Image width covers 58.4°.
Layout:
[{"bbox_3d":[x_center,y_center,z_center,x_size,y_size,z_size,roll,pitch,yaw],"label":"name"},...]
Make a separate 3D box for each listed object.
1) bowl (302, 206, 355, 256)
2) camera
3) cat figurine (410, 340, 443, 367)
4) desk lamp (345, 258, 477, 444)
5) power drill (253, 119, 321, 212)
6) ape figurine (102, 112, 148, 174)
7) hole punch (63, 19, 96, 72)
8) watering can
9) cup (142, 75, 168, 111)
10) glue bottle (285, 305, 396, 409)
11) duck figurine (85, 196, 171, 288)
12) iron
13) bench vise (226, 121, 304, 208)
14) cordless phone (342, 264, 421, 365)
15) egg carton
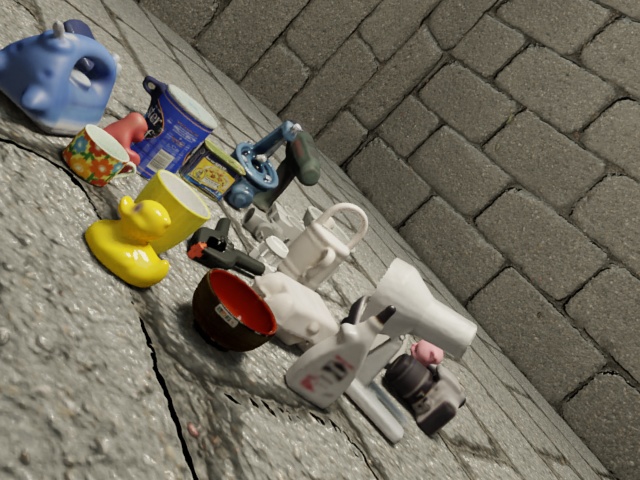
[{"bbox_3d":[0.008,-0.005,1.461,0.168,0.074,0.167,42,11,-10],"label":"bowl"},{"bbox_3d":[0.196,0.267,1.071,0.137,0.100,0.143,44,11,0],"label":"camera"},{"bbox_3d":[0.222,0.243,1.203,0.067,0.117,0.128,48,12,20],"label":"cat figurine"},{"bbox_3d":[0.126,0.165,0.904,0.203,0.213,0.118,46,11,9],"label":"desk lamp"},{"bbox_3d":[-0.089,-0.174,1.386,0.076,0.208,0.229,35,15,-40],"label":"power drill"},{"bbox_3d":[-0.299,-0.154,0.874,0.076,0.092,0.077,34,15,-42],"label":"ape figurine"},{"bbox_3d":[-0.441,-0.346,1.069,0.101,0.091,0.108,42,11,-12],"label":"hole punch"},{"bbox_3d":[0.009,0.003,1.128,0.101,0.194,0.172,35,15,-40],"label":"watering can"},{"bbox_3d":[-0.329,-0.268,1.172,0.118,0.095,0.091,40,12,-22],"label":"cup"},{"bbox_3d":[0.037,0.147,0.761,0.078,0.173,0.037,39,12,-26],"label":"glue bottle"},{"bbox_3d":[-0.208,-0.004,0.668,0.104,0.086,0.078,45,11,4],"label":"duck figurine"},{"bbox_3d":[-0.361,-0.242,0.849,0.118,0.141,0.258,44,11,0],"label":"iron"},{"bbox_3d":[-0.140,-0.194,1.252,0.122,0.219,0.206,32,17,-48],"label":"bench vise"},{"bbox_3d":[0.148,0.145,1.128,0.148,0.185,0.094,37,13,-31],"label":"cordless phone"},{"bbox_3d":[-0.040,0.114,0.875,0.151,0.069,0.107,34,15,-41],"label":"egg carton"}]
